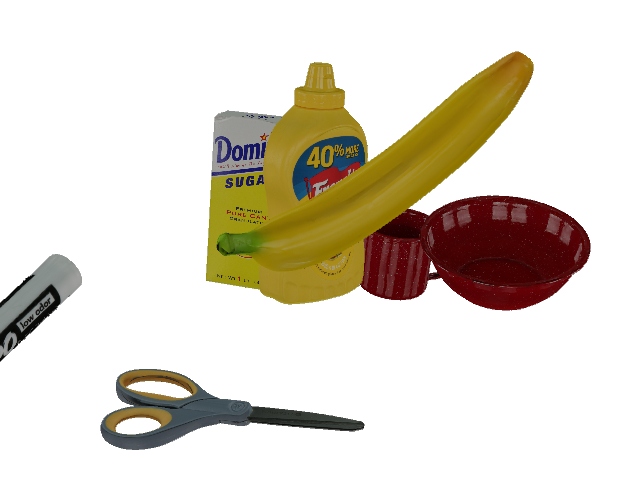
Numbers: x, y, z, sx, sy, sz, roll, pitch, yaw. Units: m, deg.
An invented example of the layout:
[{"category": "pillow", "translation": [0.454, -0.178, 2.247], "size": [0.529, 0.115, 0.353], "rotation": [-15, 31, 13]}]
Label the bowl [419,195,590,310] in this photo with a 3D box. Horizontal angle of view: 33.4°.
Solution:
[{"category": "bowl", "translation": [0.175, 0.019, 1.030], "size": [0.162, 0.055, 0.162], "rotation": [-1, 33, 0]}]

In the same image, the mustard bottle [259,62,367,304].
[{"category": "mustard bottle", "translation": [-0.004, -0.049, 0.874], "size": [0.096, 0.192, 0.058], "rotation": [-11, 21, -39]}]

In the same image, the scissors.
[{"category": "scissors", "translation": [-0.078, 0.139, 0.800], "size": [0.202, 0.016, 0.096], "rotation": [12, 33, 25]}]

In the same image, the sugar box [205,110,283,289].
[{"category": "sugar box", "translation": [-0.066, -0.040, 1.095], "size": [0.093, 0.176, 0.048], "rotation": [8, 16, 16]}]

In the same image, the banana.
[{"category": "banana", "translation": [0.036, -0.034, 0.599], "size": [0.198, 0.037, 0.069], "rotation": [-34, -12, -1]}]

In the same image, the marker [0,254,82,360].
[{"category": "marker", "translation": [-0.144, 0.049, 0.441], "size": [0.020, 0.020, 0.121], "rotation": [0, 36, 39]}]

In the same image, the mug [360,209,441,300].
[{"category": "mug", "translation": [0.099, 0.017, 1.233], "size": [0.117, 0.081, 0.093], "rotation": [3, 25, -6]}]
